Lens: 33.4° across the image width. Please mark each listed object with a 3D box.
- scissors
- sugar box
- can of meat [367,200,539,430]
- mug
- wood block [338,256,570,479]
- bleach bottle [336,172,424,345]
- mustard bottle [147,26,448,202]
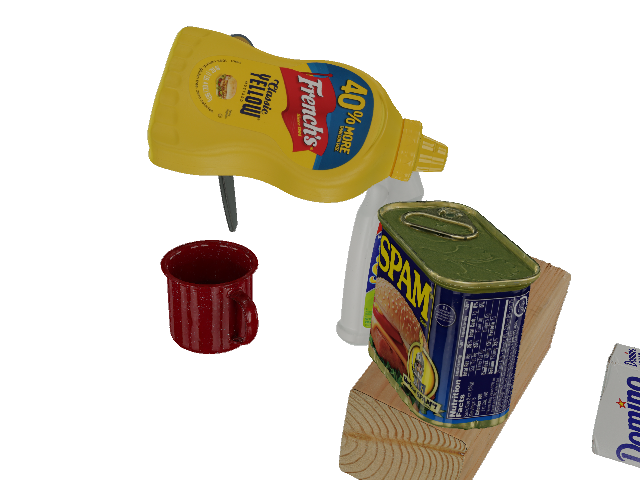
[{"bbox_3d":[-0.086,-0.119,1.069,0.096,0.202,0.016,-26,12,-27],"label":"scissors"},{"bbox_3d":[0.317,0.153,0.870,0.176,0.093,0.048,12,24,20],"label":"sugar box"},{"bbox_3d":[0.064,0.037,0.549,0.057,0.084,0.102,-3,24,-18],"label":"can of meat"},{"bbox_3d":[-0.099,0.061,1.028,0.093,0.081,0.117,-22,36,-38],"label":"mug"},{"bbox_3d":[0.105,0.096,0.808,0.091,0.090,0.205,23,42,20],"label":"wood block"},{"bbox_3d":[0.077,0.003,1.340,0.102,0.251,0.068,-3,16,-19],"label":"bleach bottle"},{"bbox_3d":[-0.011,-0.075,0.702,0.191,0.096,0.058,13,-26,-1],"label":"mustard bottle"}]
